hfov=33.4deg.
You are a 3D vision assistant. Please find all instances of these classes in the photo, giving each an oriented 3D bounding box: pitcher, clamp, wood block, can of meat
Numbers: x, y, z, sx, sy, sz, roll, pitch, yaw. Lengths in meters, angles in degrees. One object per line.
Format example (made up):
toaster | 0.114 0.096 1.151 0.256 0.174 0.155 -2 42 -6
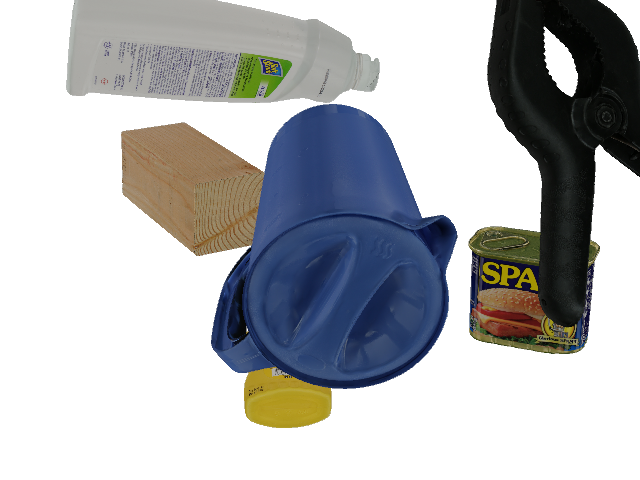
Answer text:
pitcher | 0.004 -0.006 0.788 0.149 0.145 0.243 7 27 -5
clamp | 0.123 -0.047 0.512 0.120 0.171 0.039 -36 6 -24
wood block | -0.156 -0.066 1.275 0.090 0.090 0.206 -12 28 -31
can of meat | 0.172 0.041 0.875 0.102 0.084 0.057 9 25 23

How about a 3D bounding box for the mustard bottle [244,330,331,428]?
mustard bottle | -0.044 0.137 1.240 0.096 0.058 0.191 -3 30 -5

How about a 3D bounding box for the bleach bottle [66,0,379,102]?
bleach bottle | -0.078 -0.150 0.879 0.250 0.068 0.103 7 -29 -12
